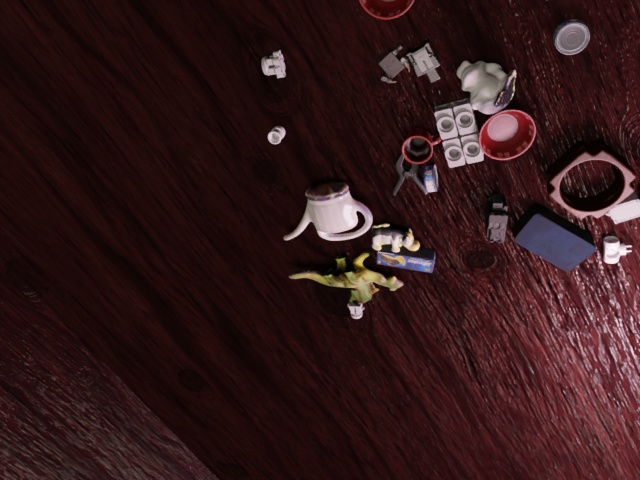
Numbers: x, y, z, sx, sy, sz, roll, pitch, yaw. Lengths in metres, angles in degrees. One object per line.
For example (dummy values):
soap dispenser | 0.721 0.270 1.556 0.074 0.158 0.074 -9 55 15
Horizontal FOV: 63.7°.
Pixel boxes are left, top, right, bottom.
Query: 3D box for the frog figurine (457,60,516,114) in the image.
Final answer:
frog figurine | 0.456 -0.431 1.443 0.161 0.123 0.136 30 107 33

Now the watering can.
watering can | 0.005 -0.090 1.785 0.347 0.106 0.220 -6 120 20

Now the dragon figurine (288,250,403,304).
dragon figurine | 0.109 0.168 1.932 0.408 0.125 0.238 -12 127 24
